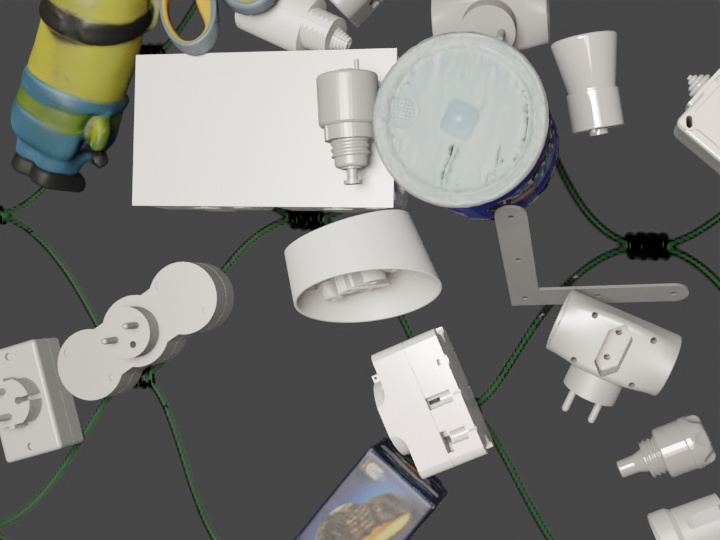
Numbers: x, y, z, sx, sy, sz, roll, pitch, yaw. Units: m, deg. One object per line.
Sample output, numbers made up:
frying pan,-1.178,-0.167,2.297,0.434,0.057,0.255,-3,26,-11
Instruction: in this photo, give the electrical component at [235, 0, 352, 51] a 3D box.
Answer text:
electrical component,-0.043,-0.176,0.765,0.081,0.043,0.043,27,95,12

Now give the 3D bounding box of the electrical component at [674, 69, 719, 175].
electrical component,0.247,-0.091,0.687,0.096,0.061,0.061,43,98,10

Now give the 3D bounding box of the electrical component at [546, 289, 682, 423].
electrical component,0.160,0.064,0.714,0.077,0.043,0.079,24,106,7

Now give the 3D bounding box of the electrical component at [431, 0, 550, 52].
electrical component,0.087,-0.164,0.719,0.077,0.079,0.043,-2,118,13

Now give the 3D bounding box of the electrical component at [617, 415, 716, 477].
electrical component,0.200,0.121,0.709,0.061,0.035,0.035,-25,84,14

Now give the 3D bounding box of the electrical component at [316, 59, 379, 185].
electrical component,-0.007,-0.094,0.694,0.040,0.040,0.078,-3,89,13

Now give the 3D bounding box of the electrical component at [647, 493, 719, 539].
electrical component,0.217,0.170,0.703,0.046,0.040,0.040,-23,84,6

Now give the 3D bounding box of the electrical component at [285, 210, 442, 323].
electrical component,0.000,0.000,0.728,0.099,0.099,0.064,-20,79,12

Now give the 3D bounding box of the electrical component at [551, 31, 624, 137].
electrical component,0.155,-0.123,0.720,0.044,0.044,0.065,-9,92,13

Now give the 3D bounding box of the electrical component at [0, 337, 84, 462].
electrical component,-0.251,0.097,0.793,0.047,0.076,0.083,-17,85,12

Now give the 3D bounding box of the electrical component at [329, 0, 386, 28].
electrical component,-0.016,-0.226,0.754,0.059,0.054,0.095,-45,80,9

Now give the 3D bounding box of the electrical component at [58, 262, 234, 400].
electrical component,-0.161,0.044,0.774,0.138,0.074,0.052,-35,82,10

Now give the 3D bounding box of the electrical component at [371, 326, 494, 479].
electrical component,0.046,0.091,0.737,0.056,0.050,0.089,-24,84,12

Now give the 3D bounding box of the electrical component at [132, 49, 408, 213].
electrical component,-0.061,-0.095,0.760,0.186,0.060,0.105,1,90,13
